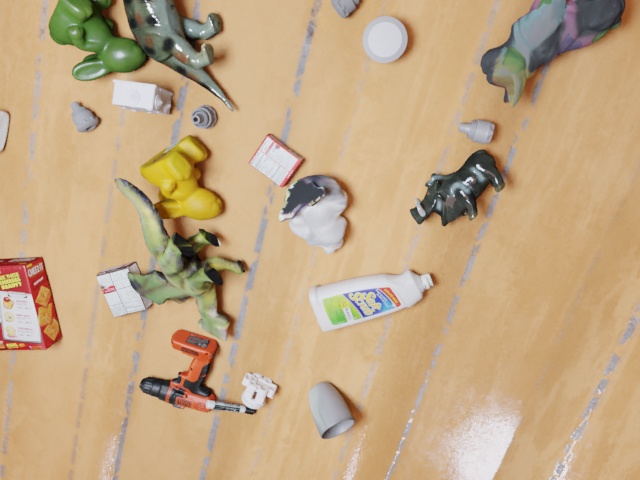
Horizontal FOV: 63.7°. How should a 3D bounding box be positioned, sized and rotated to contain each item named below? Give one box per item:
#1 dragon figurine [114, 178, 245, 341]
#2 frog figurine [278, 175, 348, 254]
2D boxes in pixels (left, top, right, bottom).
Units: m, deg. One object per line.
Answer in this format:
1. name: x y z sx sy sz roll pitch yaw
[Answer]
1. dragon figurine: -0.322 0.064 1.087 0.240 0.406 0.125 -34 20 28
2. frog figurine: 0.003 -0.053 1.047 0.157 0.136 0.125 40 14 -43
